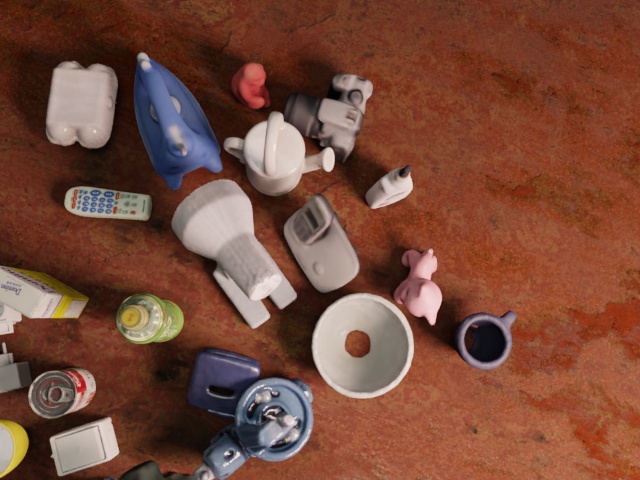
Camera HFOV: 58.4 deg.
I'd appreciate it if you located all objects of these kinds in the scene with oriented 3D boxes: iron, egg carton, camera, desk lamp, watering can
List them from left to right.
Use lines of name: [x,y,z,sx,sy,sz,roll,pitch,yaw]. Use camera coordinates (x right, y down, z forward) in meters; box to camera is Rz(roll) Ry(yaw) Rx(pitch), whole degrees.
egg carton: [-0.403,-0.230,0.976,0.107,0.069,0.150,3,81,-4]
iron: [-0.259,-0.222,0.951,0.119,0.141,0.258,-25,84,-8]
desk lamp: [-0.122,0.025,0.886,0.118,0.213,0.203,-36,85,-9]
watering can: [-0.066,-0.144,0.929,0.173,0.194,0.101,-11,82,-7]
camera: [0.010,-0.227,0.996,0.137,0.100,0.143,17,80,-2]

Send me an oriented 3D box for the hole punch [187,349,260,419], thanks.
hole punch: [-0.151,0.231,0.913,0.108,0.091,0.101,14,80,-3]

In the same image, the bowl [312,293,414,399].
bowl: [0.066,0.174,0.950,0.167,0.074,0.167,1,81,-5]

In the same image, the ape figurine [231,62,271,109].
ape figurine: [-0.118,-0.277,0.997,0.076,0.092,0.078,20,80,-1]

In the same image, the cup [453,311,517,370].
cup: [0.270,0.160,0.960,0.118,0.095,0.091,-40,86,-10]

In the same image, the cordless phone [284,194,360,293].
cordless phone: [0.008,0.003,0.916,0.094,0.185,0.147,-32,85,-9]

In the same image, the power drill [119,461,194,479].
power drill: [-0.206,0.420,0.818,0.076,0.208,0.229,-28,84,-8]

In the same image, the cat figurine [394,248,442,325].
cat figurine: [0.170,0.075,0.953,0.067,0.117,0.128,12,80,-3]

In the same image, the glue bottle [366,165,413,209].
glue bottle: [0.125,-0.094,0.948,0.078,0.173,0.037,-24,83,-8]

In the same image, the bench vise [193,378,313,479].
bench vise: [-0.088,0.297,0.842,0.121,0.219,0.207,35,80,2]
